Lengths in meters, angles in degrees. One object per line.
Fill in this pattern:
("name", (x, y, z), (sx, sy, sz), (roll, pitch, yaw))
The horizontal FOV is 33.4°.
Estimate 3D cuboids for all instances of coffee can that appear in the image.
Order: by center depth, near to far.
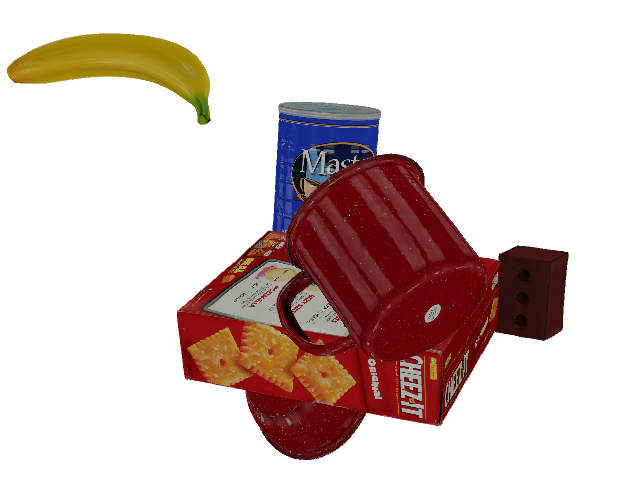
("coffee can", (0.005, -0.065, 1.077), (0.103, 0.140, 0.103), (4, 12, -1))

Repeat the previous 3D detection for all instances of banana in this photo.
("banana", (-0.172, -0.149, 0.914), (0.198, 0.069, 0.037), (13, -40, 18))

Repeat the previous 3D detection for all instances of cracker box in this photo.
("cracker box", (0.019, 0.064, 0.852), (0.214, 0.072, 0.164), (8, 26, 23))

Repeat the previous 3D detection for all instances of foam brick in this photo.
("foam brick", (0.197, 0.049, 1.000), (0.053, 0.078, 0.051), (8, 15, 30))

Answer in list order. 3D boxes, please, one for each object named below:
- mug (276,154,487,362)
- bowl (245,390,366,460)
("mug", (0.029, 0.020, 0.594), (0.117, 0.081, 0.093), (-34, -32, -1))
("bowl", (-0.024, 0.138, 1.081), (0.162, 0.162, 0.055), (0, -16, 41))
